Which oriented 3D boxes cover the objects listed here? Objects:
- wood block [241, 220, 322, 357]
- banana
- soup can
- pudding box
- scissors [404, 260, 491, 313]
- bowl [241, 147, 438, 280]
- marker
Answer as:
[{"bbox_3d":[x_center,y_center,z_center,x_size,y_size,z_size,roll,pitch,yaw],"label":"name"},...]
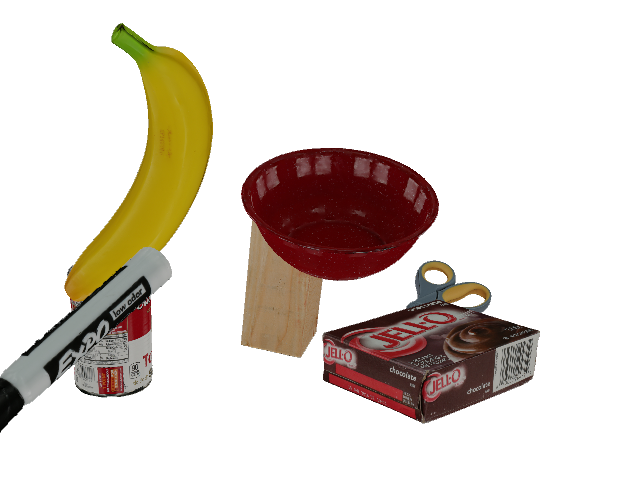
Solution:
[{"bbox_3d":[-0.047,0.042,1.460,0.090,0.206,0.090,11,22,10],"label":"wood block"},{"bbox_3d":[-0.105,-0.039,0.638,0.069,0.198,0.037,10,35,-13],"label":"banana"},{"bbox_3d":[-0.177,0.073,0.900,0.068,0.102,0.068,1,19,-1],"label":"soup can"},{"bbox_3d":[0.071,0.074,0.686,0.113,0.039,0.090,-10,19,-41],"label":"pudding box"},{"bbox_3d":[0.099,0.063,1.169,0.201,0.016,0.096,-7,41,-32],"label":"scissors"},{"bbox_3d":[0.015,-0.015,0.883,0.162,0.055,0.162,2,33,-2],"label":"bowl"},{"bbox_3d":[-0.108,0.044,0.453,0.020,0.020,0.121,0,34,42],"label":"marker"}]
